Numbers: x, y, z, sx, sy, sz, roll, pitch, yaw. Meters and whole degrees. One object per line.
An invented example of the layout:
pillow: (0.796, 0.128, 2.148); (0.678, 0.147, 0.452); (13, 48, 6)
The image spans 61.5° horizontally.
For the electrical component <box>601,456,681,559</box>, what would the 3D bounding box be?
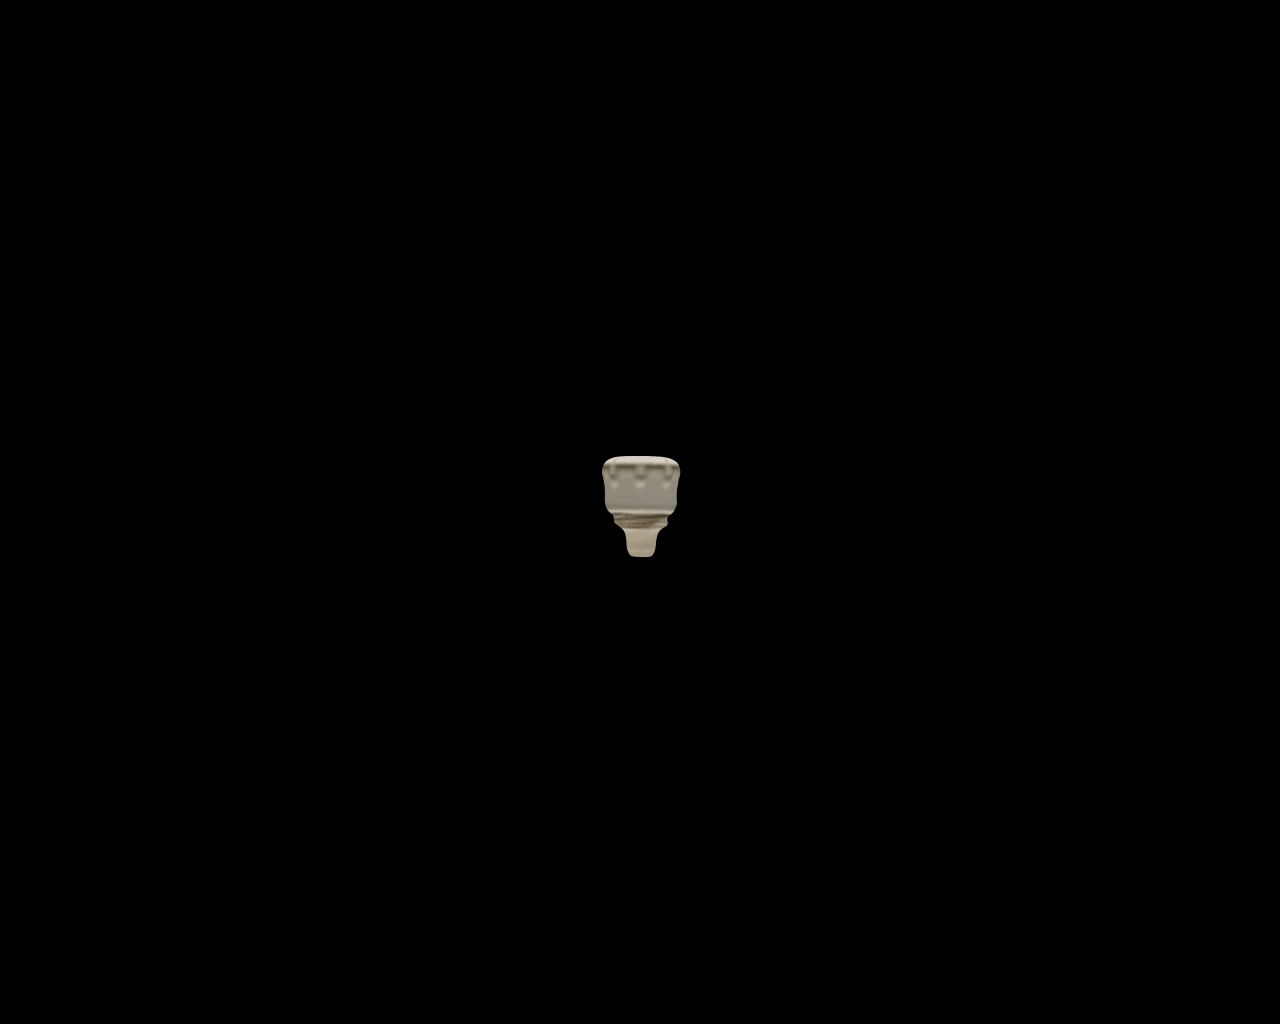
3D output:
electrical component: (0.001, -0.003, 0.650); (0.048, 0.062, 0.048); (0, 0, 0)
